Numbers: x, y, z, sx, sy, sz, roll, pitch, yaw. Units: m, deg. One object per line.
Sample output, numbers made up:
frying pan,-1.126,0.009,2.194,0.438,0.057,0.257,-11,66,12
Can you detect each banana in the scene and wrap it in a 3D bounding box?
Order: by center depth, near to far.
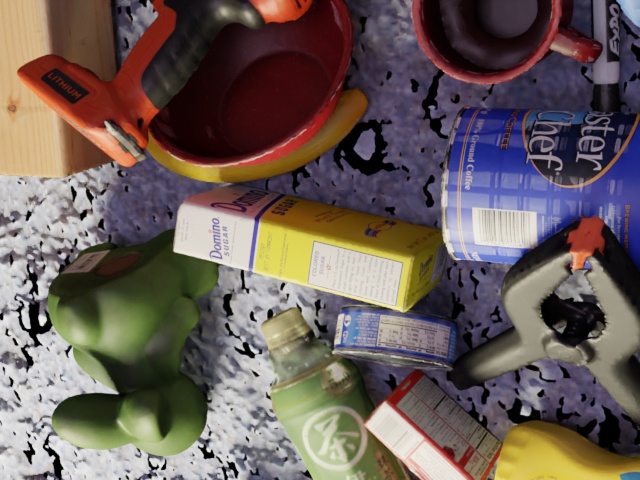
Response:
banana,-0.058,-0.077,0.794,0.198,0.037,0.069,3,102,23

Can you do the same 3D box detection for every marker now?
marker,0.184,-0.133,0.688,0.020,0.020,0.121,1,101,23

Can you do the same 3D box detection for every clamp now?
clamp,0.170,0.064,0.673,0.165,0.036,0.210,19,146,13

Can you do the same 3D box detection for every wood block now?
wood block,-0.217,-0.158,0.810,0.091,0.090,0.206,4,106,22

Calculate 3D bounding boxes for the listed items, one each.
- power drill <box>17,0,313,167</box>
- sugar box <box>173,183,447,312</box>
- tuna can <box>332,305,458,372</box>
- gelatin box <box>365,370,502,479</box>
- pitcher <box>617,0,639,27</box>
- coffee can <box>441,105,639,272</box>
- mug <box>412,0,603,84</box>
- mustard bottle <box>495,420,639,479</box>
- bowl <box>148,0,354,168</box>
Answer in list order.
power drill,-0.118,-0.157,0.737,0.185,0.057,0.187,38,85,34
sugar box,-0.005,0.001,0.757,0.176,0.093,0.048,16,106,19
tuna can,0.053,0.069,0.748,0.086,0.086,0.034,4,79,22
gelatin box,0.083,0.141,0.759,0.089,0.073,0.030,42,115,9
pitcher,0.279,-0.208,0.582,0.243,0.149,0.145,-12,111,28
coffee can,0.158,-0.032,0.674,0.140,0.102,0.103,5,103,22
mug,0.125,-0.143,0.677,0.117,0.081,0.093,27,110,16
mustard bottle,0.206,0.185,0.692,0.192,0.058,0.096,10,96,41
bowl,-0.043,-0.111,0.748,0.162,0.055,0.162,-11,62,20
